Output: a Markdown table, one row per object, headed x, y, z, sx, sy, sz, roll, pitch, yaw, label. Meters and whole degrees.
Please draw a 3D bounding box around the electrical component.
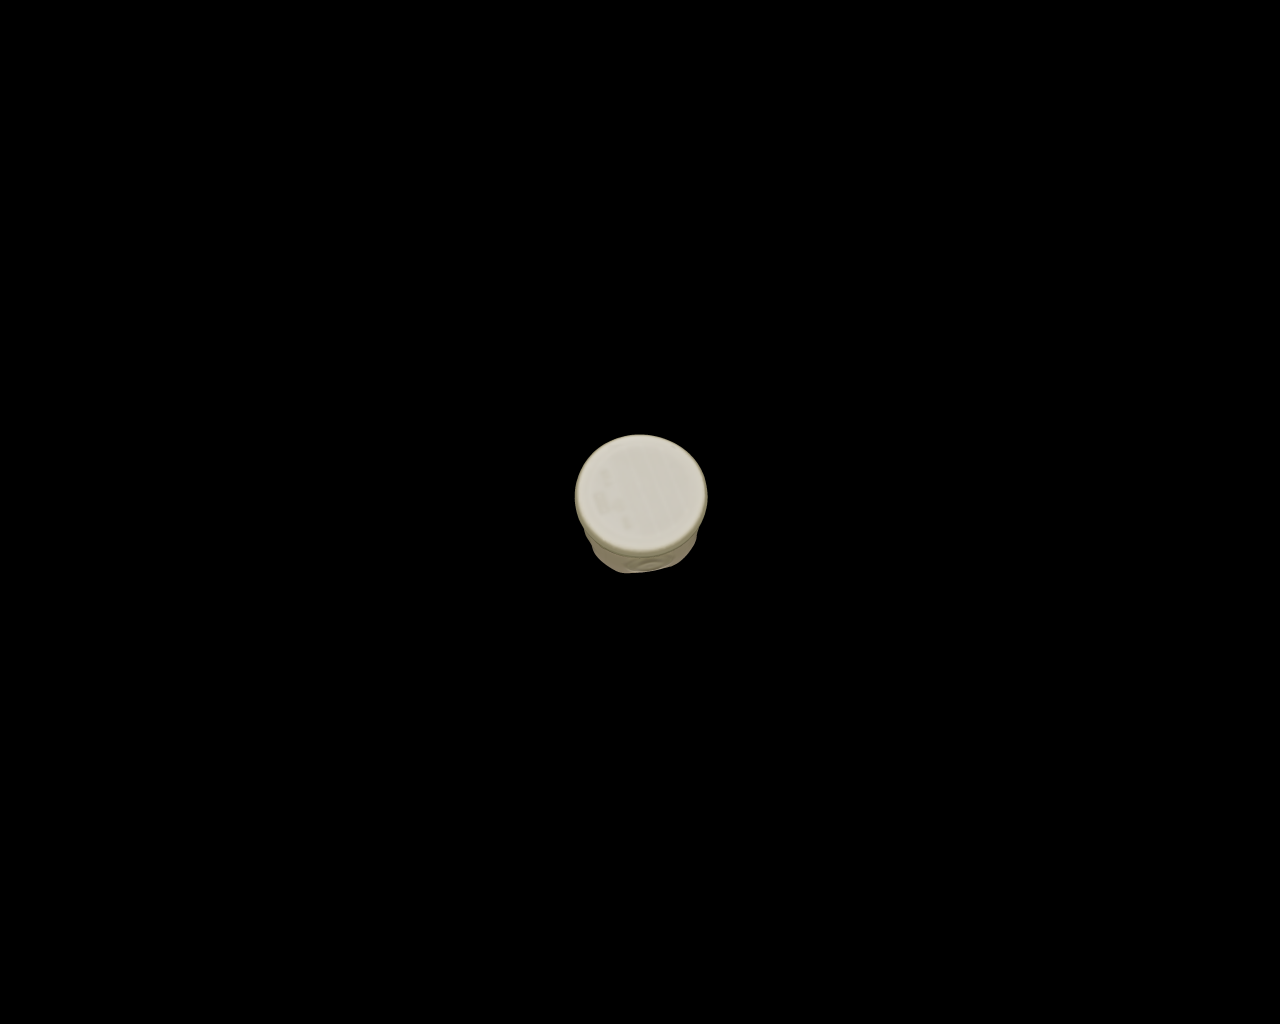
| x | y | z | sx | sy | sz | roll | pitch | yaw | label |
| --- | --- | --- | --- | --- | --- | --- | --- | --- | --- |
| 0.001 | -0.003 | 0.650 | 0.080 | 0.080 | 0.051 | 0 | -24 | 0 | electrical component |
